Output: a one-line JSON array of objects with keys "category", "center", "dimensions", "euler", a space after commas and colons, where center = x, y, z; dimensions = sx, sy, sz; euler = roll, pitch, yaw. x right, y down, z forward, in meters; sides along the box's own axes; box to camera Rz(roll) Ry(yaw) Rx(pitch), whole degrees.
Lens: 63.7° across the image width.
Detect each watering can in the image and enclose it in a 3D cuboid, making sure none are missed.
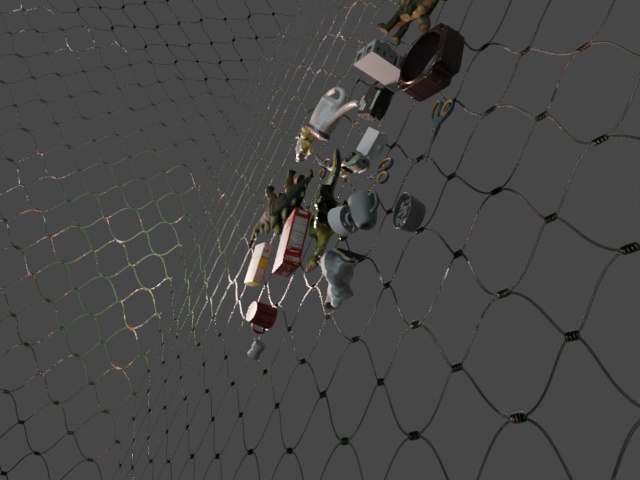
[{"category": "watering can", "center": [0.046, -0.496, 2.041], "dimensions": [0.222, 0.103, 0.353], "euler": [-60, 26, 12]}]

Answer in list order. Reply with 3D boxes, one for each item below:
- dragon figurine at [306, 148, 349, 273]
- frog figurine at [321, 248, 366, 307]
[{"category": "dragon figurine", "center": [0.005, -0.088, 1.755], "dimensions": [0.239, 0.122, 0.417], "euler": [144, 138, -61]}, {"category": "frog figurine", "center": [0.052, 0.109, 1.496], "dimensions": [0.138, 0.123, 0.158], "euler": [-32, -37, -76]}]
